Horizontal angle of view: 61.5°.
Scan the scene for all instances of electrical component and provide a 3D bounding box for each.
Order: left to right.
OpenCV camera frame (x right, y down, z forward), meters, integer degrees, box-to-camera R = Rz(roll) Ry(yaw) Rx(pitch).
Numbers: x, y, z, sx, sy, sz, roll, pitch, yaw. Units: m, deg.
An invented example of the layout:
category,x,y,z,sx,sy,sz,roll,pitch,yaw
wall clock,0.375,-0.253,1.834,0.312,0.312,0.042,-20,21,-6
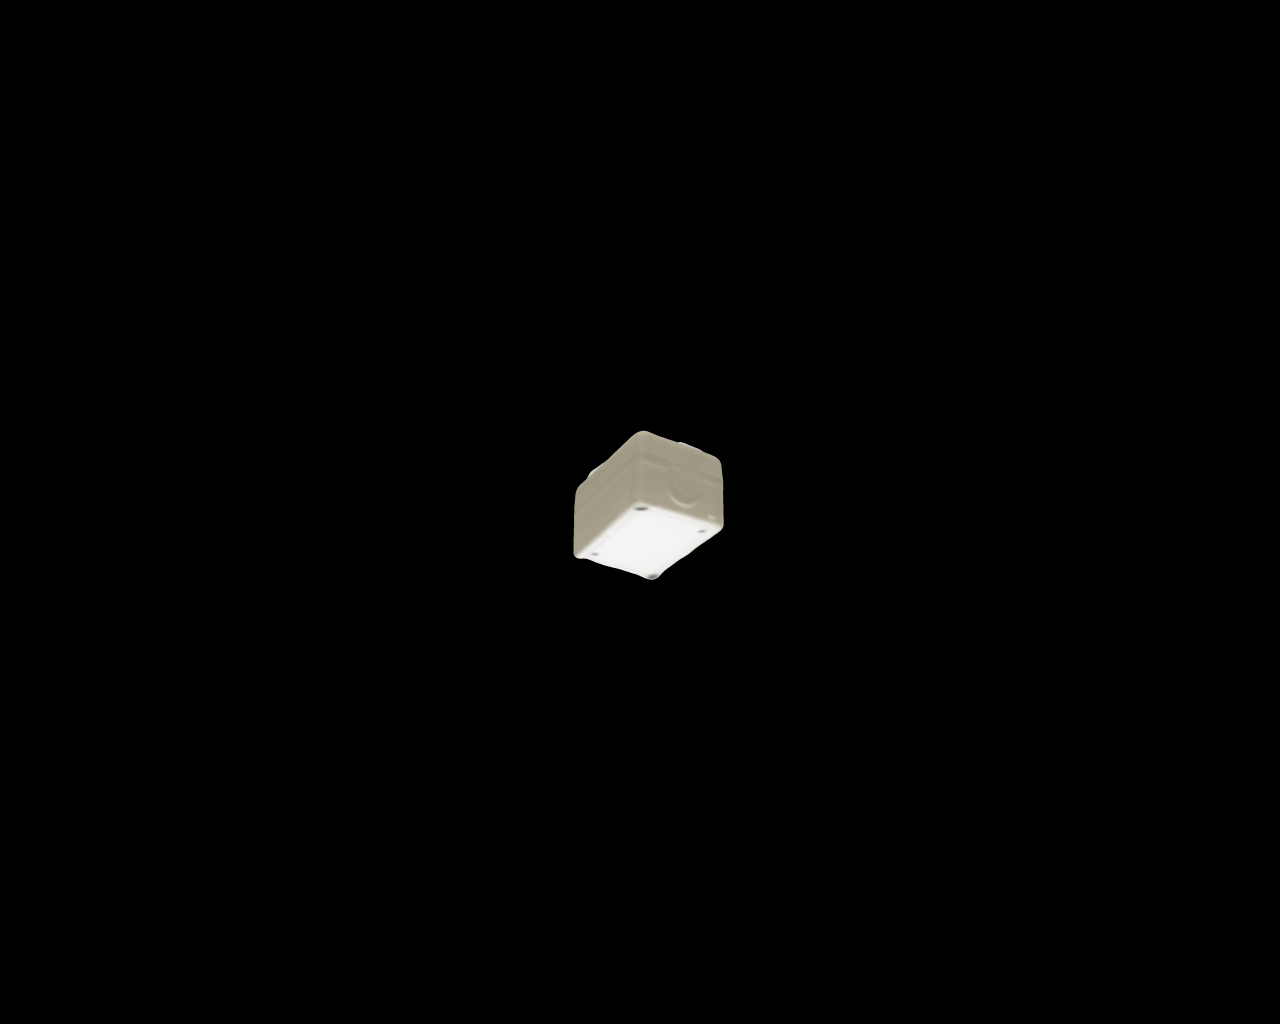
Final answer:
category,x,y,z,sx,sy,sz,roll,pitch,yaw
electrical component,0.001,-0.003,0.650,0.062,0.061,0.096,18,-35,-27
